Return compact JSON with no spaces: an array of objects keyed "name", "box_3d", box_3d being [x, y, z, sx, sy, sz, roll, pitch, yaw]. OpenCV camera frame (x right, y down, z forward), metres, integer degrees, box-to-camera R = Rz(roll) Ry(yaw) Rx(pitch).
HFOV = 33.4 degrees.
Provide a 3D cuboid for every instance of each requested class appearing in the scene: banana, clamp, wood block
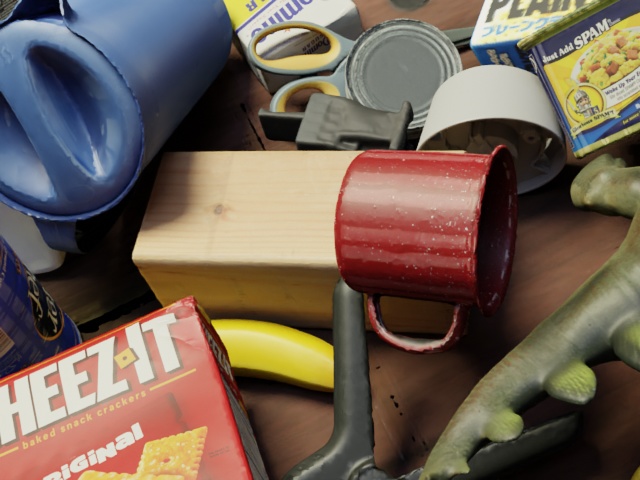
[{"name":"banana","box_3d":[-0.073,0.085,0.702,0.198,0.037,0.069,-13,69,7]},{"name":"clamp","box_3d":[0.027,0.132,0.614,0.164,0.036,0.210,39,83,9]},{"name":"wood block","box_3d":[-0.005,0.000,0.707,0.206,0.090,0.090,2,58,16]}]

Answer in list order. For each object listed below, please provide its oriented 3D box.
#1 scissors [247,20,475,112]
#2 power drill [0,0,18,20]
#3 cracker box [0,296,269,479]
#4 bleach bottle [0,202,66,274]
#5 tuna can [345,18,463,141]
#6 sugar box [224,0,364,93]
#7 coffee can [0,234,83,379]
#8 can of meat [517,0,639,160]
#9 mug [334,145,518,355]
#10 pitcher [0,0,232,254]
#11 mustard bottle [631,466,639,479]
[{"name":"scissors","box_3d":[0.044,-0.125,0.819,0.201,0.016,0.096,3,88,-6]},{"name":"power drill","box_3d":[-0.322,-0.197,0.910,0.188,0.057,0.184,-4,33,25]},{"name":"cracker box","box_3d":[-0.111,0.146,0.579,0.164,0.072,0.214,-23,41,-2]},{"name":"bleach bottle","box_3d":[-0.213,-0.099,0.837,0.068,0.102,0.250,-2,48,10]},{"name":"tuna can","box_3d":[0.061,-0.117,0.785,0.086,0.034,0.086,0,77,2]},{"name":"sugar box","box_3d":[-0.046,-0.207,0.887,0.093,0.048,0.176,-31,53,-7]},{"name":"coffee can","box_3d":[-0.229,0.053,0.698,0.103,0.140,0.103,-7,55,10]},{"name":"can of meat","box_3d":[0.188,-0.108,0.662,0.102,0.057,0.084,-26,86,32]},{"name":"mug","box_3d":[0.057,0.004,0.586,0.082,0.093,0.117,5,86,23]},{"name":"pitcher","box_3d":[-0.146,-0.110,0.759,0.149,0.145,0.242,-38,11,27]},{"name":"mustard bottle","box_3d":[0.200,0.161,0.561,0.096,0.058,0.191,35,70,31]}]
